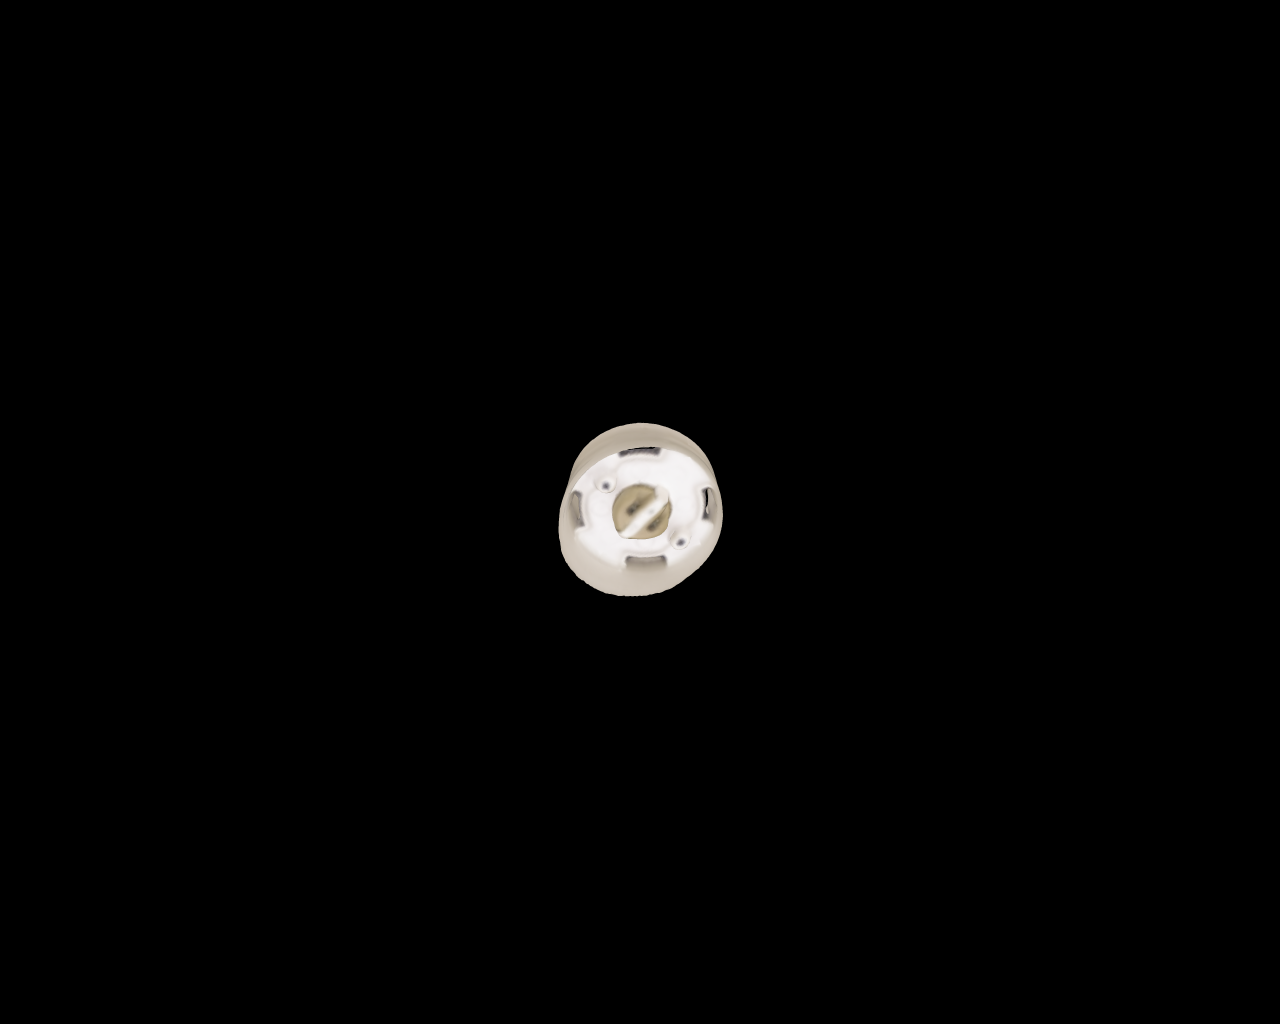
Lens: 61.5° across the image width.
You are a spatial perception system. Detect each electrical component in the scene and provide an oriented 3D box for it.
[{"bbox_3d":[0.001,-0.003,0.650,0.099,0.099,0.064,0,33,0],"label":"electrical component"}]
